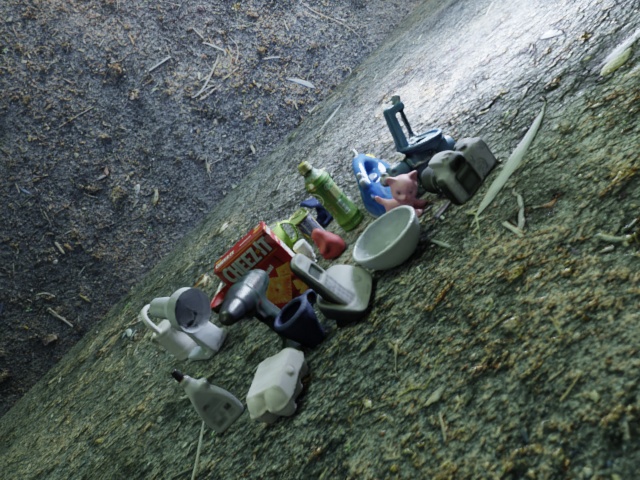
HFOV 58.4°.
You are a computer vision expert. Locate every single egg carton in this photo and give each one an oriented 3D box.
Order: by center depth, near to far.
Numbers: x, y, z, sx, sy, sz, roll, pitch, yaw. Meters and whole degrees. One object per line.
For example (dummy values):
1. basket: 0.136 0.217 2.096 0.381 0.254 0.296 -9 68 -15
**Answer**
1. egg carton: -0.081 0.283 1.118 0.107 0.069 0.150 -32 22 30

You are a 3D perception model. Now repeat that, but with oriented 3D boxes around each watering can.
1. watering can: -0.448 0.260 1.716 0.173 0.194 0.100 -43 19 3

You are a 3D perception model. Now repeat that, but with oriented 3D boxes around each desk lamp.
1. desk lamp: -0.360 0.229 1.574 0.202 0.214 0.118 -21 29 48

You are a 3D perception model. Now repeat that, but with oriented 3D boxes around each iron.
1. iron: 0.133 -0.152 1.501 0.118 0.142 0.258 -37 20 17

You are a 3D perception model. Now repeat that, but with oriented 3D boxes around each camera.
1. camera: 0.287 -0.157 1.261 0.143 0.101 0.136 -50 20 -17

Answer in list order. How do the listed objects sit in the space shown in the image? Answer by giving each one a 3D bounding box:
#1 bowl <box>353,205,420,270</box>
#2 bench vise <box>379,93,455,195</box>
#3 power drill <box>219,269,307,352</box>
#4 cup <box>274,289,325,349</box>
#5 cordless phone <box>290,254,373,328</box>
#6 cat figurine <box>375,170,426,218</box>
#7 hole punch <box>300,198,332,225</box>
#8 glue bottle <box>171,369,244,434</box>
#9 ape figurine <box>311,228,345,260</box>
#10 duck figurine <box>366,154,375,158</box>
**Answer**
1. bowl: 0.154 0.009 1.218 0.167 0.075 0.167 -38 20 17
2. bench vise: 0.212 -0.229 1.382 0.208 0.220 0.121 -53 21 -26
3. power drill: -0.119 0.165 1.231 0.075 0.209 0.229 -37 20 17
4. cup: -0.028 0.172 1.208 0.118 0.095 0.091 -52 21 -24
5. cordless phone: 0.021 0.075 1.176 0.094 0.185 0.147 -34 21 26
6. cat figurine: 0.185 -0.104 1.329 0.127 0.118 0.067 -25 26 42
7. hole punch: 0.005 -0.109 1.745 0.101 0.091 0.108 -47 19 -10
8. glue bottle: -0.244 0.325 1.195 0.078 0.173 0.037 -45 19 -4
9. ape figurine: 0.014 0.005 1.483 0.076 0.092 0.078 -25 26 42
10. duck figurine: 0.152 -0.208 1.667 0.077 0.086 0.104 -32 22 31
